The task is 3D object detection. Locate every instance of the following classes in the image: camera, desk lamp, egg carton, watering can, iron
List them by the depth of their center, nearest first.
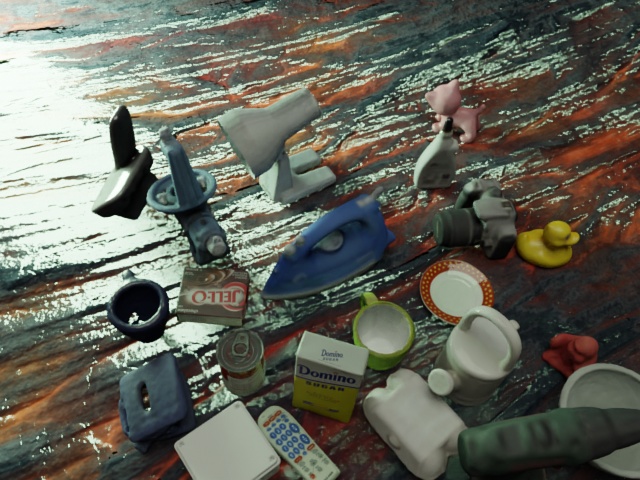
[{"bbox_3d":[0.231,0.169,0.835,0.100,0.194,0.173,27,58,15],"label":"watering can"},{"bbox_3d":[0.139,0.267,0.837,0.107,0.069,0.150,-34,63,-24],"label":"egg carton"},{"bbox_3d":[0.009,0.003,0.969,0.259,0.141,0.118,-30,62,-22],"label":"iron"},{"bbox_3d":[-0.075,-0.169,1.040,0.203,0.213,0.117,-26,60,-20],"label":"desk lamp"},{"bbox_3d":[0.277,-0.043,1.044,0.137,0.101,0.143,-6,56,-7],"label":"camera"}]

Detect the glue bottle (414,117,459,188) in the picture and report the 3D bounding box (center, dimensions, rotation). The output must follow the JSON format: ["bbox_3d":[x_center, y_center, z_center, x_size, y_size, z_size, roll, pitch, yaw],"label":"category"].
[{"bbox_3d":[0.228,-0.165,1.082,0.078,0.173,0.037,0,55,-3],"label":"glue bottle"}]

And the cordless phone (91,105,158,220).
[{"bbox_3d":[-0.361,-0.136,1.016,0.094,0.185,0.147,9,55,3],"label":"cordless phone"}]

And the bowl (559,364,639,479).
[{"bbox_3d":[0.427,0.274,0.848,0.167,0.075,0.167,2,55,-2],"label":"bowl"}]

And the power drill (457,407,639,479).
[{"bbox_3d":[0.285,0.279,0.753,0.230,0.208,0.075,-5,55,-7],"label":"power drill"}]

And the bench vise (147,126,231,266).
[{"bbox_3d":[-0.209,-0.076,0.963,0.207,0.220,0.122,35,60,20],"label":"bench vise"}]

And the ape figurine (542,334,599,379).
[{"bbox_3d":[0.405,0.178,0.902,0.076,0.092,0.078,1,55,-3],"label":"ape figurine"}]

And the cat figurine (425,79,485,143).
[{"bbox_3d":[0.282,-0.278,1.199,0.127,0.118,0.067,19,56,10],"label":"cat figurine"}]

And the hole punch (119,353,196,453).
[{"bbox_3d":[-0.238,0.233,0.823,0.101,0.091,0.108,-15,57,-14],"label":"hole punch"}]

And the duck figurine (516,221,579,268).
[{"bbox_3d":[0.413,-0.001,1.033,0.104,0.086,0.077,10,55,4],"label":"duck figurine"}]

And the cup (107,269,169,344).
[{"bbox_3d":[-0.282,0.112,0.903,0.092,0.095,0.117,-22,59,-17],"label":"cup"}]
